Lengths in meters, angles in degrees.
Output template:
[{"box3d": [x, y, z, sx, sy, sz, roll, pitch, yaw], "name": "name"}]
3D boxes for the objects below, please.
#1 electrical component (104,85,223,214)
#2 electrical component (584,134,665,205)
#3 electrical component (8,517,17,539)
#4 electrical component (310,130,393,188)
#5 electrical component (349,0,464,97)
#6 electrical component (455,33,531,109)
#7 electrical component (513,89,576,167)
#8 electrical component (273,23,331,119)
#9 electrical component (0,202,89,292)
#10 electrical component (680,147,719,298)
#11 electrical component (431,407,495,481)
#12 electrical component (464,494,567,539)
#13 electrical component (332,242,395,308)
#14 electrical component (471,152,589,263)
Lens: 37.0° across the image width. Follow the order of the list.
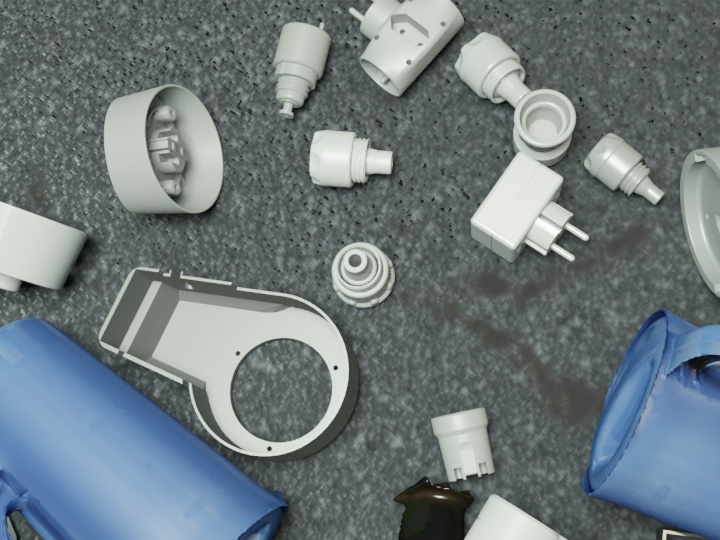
[{"box3d": [-0.151, -0.090, 0.819, 0.064, 0.099, 0.099, -6, 77, 12], "name": "electrical component"}, {"box3d": [0.200, -0.072, 0.804, 0.061, 0.035, 0.035, 41, 85, 11], "name": "electrical component"}, {"box3d": [-0.308, 0.199, 0.789, 0.089, 0.061, 0.150, -28, 76, 0], "name": "electrical component"}, {"box3d": [-0.006, -0.084, 0.826, 0.062, 0.043, 0.043, 5, 78, 6], "name": "electrical component"}, {"box3d": [0.027, -0.189, 0.846, 0.079, 0.043, 0.077, 40, 85, 14], "name": "electrical component"}, {"box3d": [0.106, -0.148, 0.823, 0.043, 0.043, 0.062, -39, 65, -3], "name": "electrical component"}, {"box3d": [0.138, -0.105, 0.808, 0.045, 0.055, 0.045, -1, 77, 6], "name": "electrical component"}, {"box3d": [-0.049, -0.158, 0.849, 0.040, 0.040, 0.078, 12, 79, 9], "name": "electrical component"}, {"box3d": [-0.267, -0.018, 0.812, 0.108, 0.108, 0.060, 19, 86, 10], "name": "electrical component"}, {"box3d": [0.274, -0.037, 0.752, 0.060, 0.108, 0.108, -12, 76, -2], "name": "electrical component"}, {"box3d": [0.075, 0.125, 0.772, 0.040, 0.040, 0.046, -13, 82, 4], "name": "electrical component"}, {"box3d": [0.121, 0.212, 0.713, 0.138, 0.052, 0.073, 36, 82, -26], "name": "electrical component"}, {"box3d": [0.000, 0.000, 0.797, 0.048, 0.062, 0.048, -1, 77, 6], "name": "electrical component"}, {"box3d": [0.132, -0.036, 0.797, 0.077, 0.047, 0.065, 34, 83, 13], "name": "electrical component"}]
